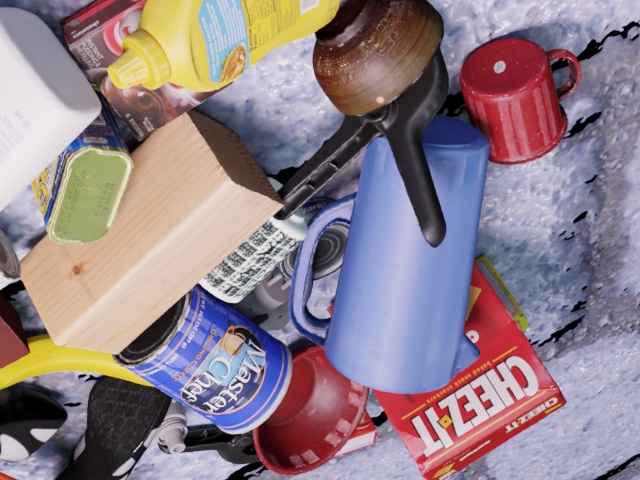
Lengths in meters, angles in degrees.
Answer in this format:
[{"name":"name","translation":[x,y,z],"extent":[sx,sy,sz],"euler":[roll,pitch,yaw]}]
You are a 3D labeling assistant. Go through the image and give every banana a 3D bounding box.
[{"name":"banana","translation":[-0.234,0.120,1.017],"extent":[0.197,0.069,0.037],"euler":[-3,155,-36]}]

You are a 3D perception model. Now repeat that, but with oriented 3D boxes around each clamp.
[{"name":"clamp","translation":[0.044,-0.097,0.896],"extent":[0.165,0.210,0.036],"euler":[3,164,30]},{"name":"clamp","translation":[-0.092,0.215,1.231],"extent":[0.120,0.039,0.171],"euler":[-41,143,22]}]

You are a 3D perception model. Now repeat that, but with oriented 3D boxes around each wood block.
[{"name":"wood block","translation":[-0.145,-0.005,0.903],"extent":[0.206,0.091,0.090],"euler":[-41,154,15]}]

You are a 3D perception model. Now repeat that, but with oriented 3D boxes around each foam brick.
[{"name":"foam brick","translation":[-0.299,0.074,0.939],"extent":[0.053,0.051,0.078],"euler":[-26,142,-7]}]

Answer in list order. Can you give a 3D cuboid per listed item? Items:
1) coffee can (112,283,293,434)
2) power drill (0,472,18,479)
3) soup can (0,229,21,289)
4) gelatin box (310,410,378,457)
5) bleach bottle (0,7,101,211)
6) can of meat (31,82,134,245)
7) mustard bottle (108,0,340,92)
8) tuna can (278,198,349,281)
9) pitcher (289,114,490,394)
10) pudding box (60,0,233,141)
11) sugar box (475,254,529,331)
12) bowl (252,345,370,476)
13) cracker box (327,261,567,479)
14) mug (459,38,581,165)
[{"name":"coffee can","translation":[-0.109,0.105,0.993],"extent":[0.103,0.103,0.140],"euler":[-40,126,14]},{"name":"power drill","translation":[-0.350,0.287,1.074],"extent":[0.188,0.057,0.184],"euler":[-16,143,31]},{"name":"soup can","translation":[-0.306,0.029,0.872],"extent":[0.102,0.068,0.068],"euler":[-32,141,3]},{"name":"gelatin box","translation":[0.014,0.218,1.270],"extent":[0.089,0.073,0.030],"euler":[-15,139,-17]},{"name":"bleach bottle","translation":[-0.279,-0.053,0.791],"extent":[0.251,0.102,0.068],"euler":[-38,176,22]},{"name":"can of meat","translation":[-0.190,-0.059,0.834],"extent":[0.057,0.084,0.102],"euler":[0,133,-32]},{"name":"mustard bottle","translation":[-0.070,-0.161,0.766],"extent":[0.191,0.058,0.096],"euler":[-37,144,-25]},{"name":"tuna can","translation":[-0.007,0.001,1.050],"extent":[0.086,0.034,0.086],"euler":[-17,140,-15]},{"name":"pitcher","translation":[0.072,0.008,0.988],"extent":[0.149,0.145,0.243],"euler":[-11,121,-35]},{"name":"pudding box","translation":[-0.130,-0.142,0.814],"extent":[0.090,0.039,0.113],"euler":[-31,142,1]},{"name":"sugar box","translation":[0.134,0.100,1.198],"extent":[0.176,0.093,0.048],"euler":[-30,143,3]},{"name":"bowl","translation":[-0.022,0.179,1.194],"extent":[0.161,0.055,0.162],"euler":[-18,121,-34]},{"name":"cracker box","translation":[0.127,0.118,1.112],"extent":[0.164,0.214,0.072],"euler":[-33,152,6]},{"name":"mug","translation":[0.185,-0.135,0.975],"extent":[0.117,0.093,0.081],"euler":[-26,136,1]}]
